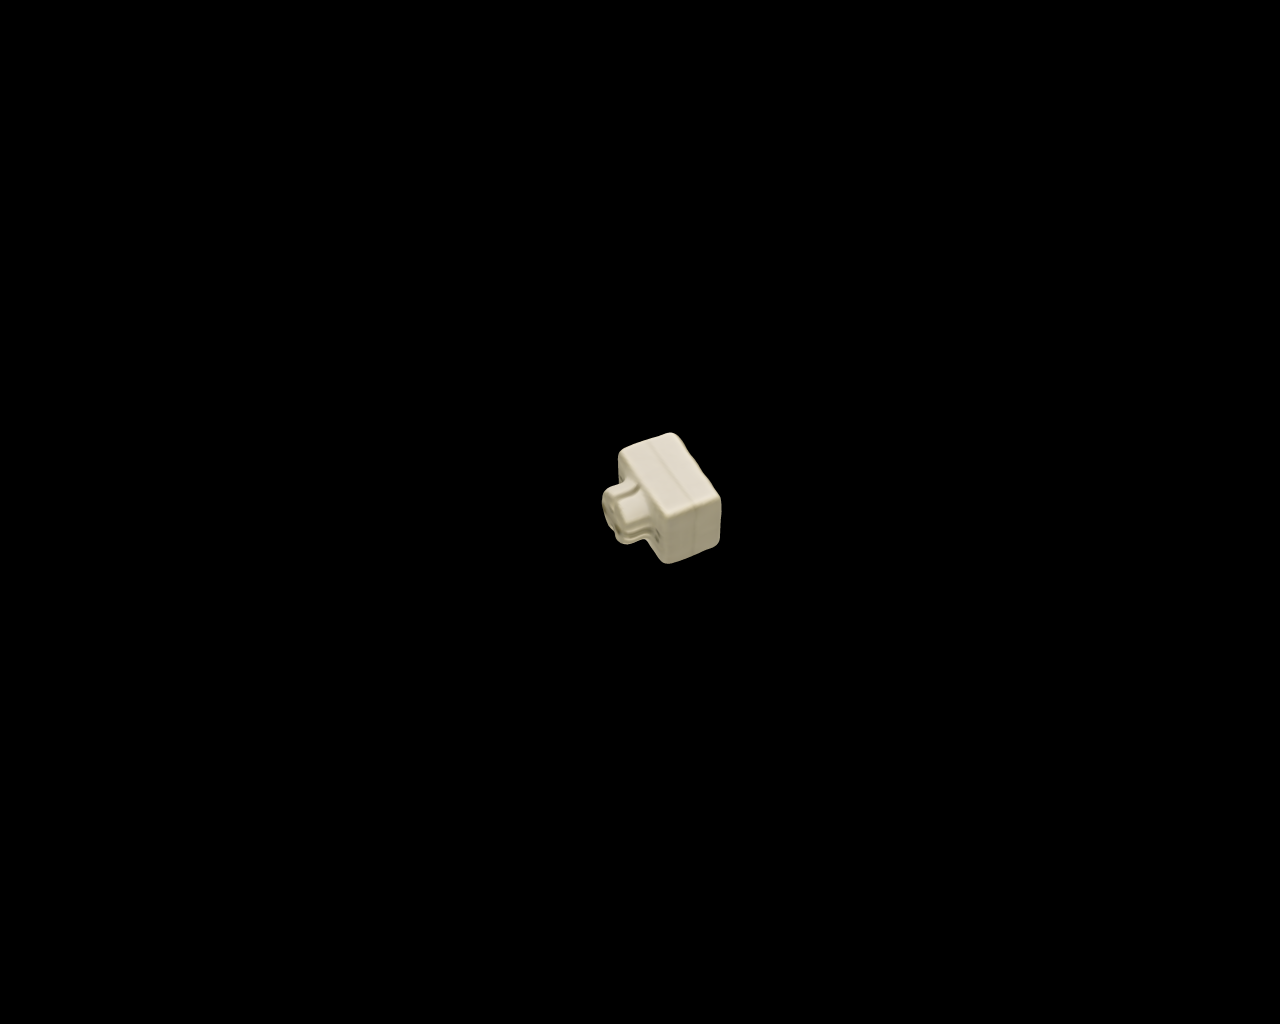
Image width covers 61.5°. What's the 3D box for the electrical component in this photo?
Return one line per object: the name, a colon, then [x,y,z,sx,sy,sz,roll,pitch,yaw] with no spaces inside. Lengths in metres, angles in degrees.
electrical component: [0.001,-0.003,0.650,0.077,0.047,0.066,-20,50,-17]
